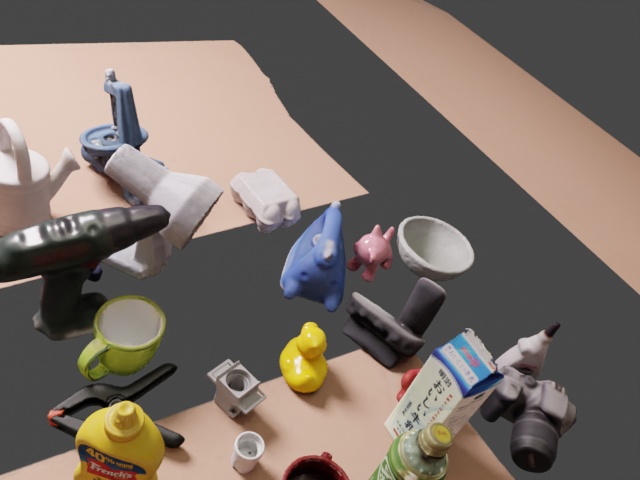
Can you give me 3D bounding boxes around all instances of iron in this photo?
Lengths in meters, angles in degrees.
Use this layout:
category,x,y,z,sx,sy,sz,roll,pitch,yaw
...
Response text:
category,x,y,z,sx,sy,sz,roll,pitch,yaw
iron,0.010,0.004,1.057,0.119,0.141,0.258,17,40,-6

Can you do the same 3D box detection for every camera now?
category,x,y,z,sx,sy,sz,roll,pitch,yaw
camera,0.337,0.288,0.921,0.143,0.101,0.137,28,40,7

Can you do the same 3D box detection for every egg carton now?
category,x,y,z,sx,sy,sz,roll,pitch,yaw
egg carton,-0.109,-0.082,1.155,0.107,0.069,0.150,-19,54,-39

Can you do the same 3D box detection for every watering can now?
category,x,y,z,sx,sy,sz,roll,pitch,yaw
watering can,-0.478,-0.108,0.913,0.100,0.194,0.173,32,40,12

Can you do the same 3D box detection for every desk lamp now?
category,x,y,z,sx,sy,sz,roll,pitch,yaw
desk lamp,-0.270,-0.039,0.917,0.203,0.213,0.118,24,39,2

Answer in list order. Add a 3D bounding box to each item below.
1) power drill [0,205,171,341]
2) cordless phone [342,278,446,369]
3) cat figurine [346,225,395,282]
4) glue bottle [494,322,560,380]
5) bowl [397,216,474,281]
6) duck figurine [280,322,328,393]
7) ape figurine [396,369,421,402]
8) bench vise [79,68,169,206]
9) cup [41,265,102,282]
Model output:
category,x,y,z,sx,sy,sz,roll,pitch,yaw
power drill,-0.332,0.042,0.801,0.230,0.208,0.075,-11,49,-34
cordless phone,0.127,0.110,0.957,0.147,0.185,0.094,32,40,12
cat figurine,0.107,0.017,1.107,0.067,0.117,0.128,36,41,17
glue bottle,0.356,0.196,0.977,0.078,0.173,0.037,10,41,-14
bowl,0.227,0.030,1.181,0.167,0.074,0.167,13,40,-11
duck figurine,-0.017,0.177,0.892,0.078,0.086,0.104,12,40,-13
ape figurine,0.175,0.232,0.916,0.076,0.092,0.077,-10,49,-33
bench vise,-0.341,-0.188,1.048,0.207,0.219,0.121,24,39,2
cup,-0.377,0.044,0.868,0.117,0.095,0.092,33,40,12
